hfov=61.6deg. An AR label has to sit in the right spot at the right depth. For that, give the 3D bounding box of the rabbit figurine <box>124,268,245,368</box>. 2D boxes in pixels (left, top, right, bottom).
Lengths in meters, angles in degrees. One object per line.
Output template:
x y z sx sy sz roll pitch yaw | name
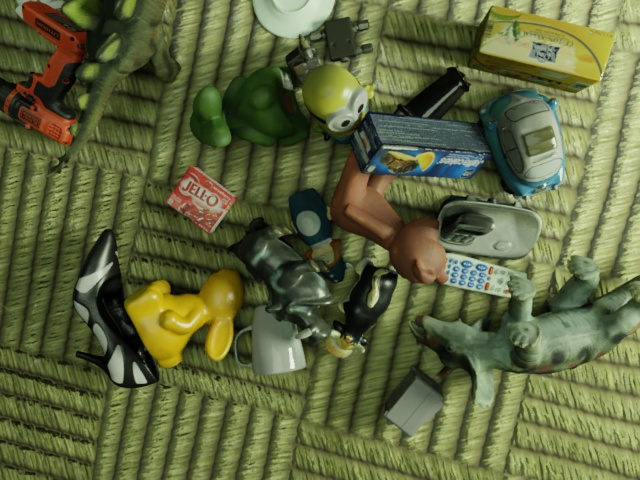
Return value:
-0.191 0.113 0.832 0.173 0.122 0.162 -29 83 -12 | rabbit figurine

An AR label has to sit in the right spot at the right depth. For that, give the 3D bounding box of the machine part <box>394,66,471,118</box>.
0.166 -0.199 0.811 0.084 0.039 0.139 45 99 10 | machine part

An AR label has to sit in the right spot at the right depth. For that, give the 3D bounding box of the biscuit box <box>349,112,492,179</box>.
0.144 -0.128 0.748 0.202 0.059 0.063 -1 59 -29 | biscuit box

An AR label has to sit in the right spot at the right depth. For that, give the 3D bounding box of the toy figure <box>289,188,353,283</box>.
-0.003 -0.002 0.833 0.064 0.058 0.154 -19 94 45 | toy figure

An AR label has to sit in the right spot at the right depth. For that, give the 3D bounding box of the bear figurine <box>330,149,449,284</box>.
0.111 -0.027 0.762 0.196 0.120 0.132 34 104 30 | bear figurine

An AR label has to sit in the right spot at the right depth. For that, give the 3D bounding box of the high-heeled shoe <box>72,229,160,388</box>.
-0.311 0.116 0.862 0.145 0.086 0.248 13 99 2 | high-heeled shoe

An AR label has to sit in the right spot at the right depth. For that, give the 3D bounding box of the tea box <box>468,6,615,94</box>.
0.307 -0.267 0.761 0.170 0.098 0.068 16 96 3 | tea box

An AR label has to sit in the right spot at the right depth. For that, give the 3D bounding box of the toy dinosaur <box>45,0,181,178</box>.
-0.279 -0.306 0.772 0.105 0.198 0.471 18 94 7 | toy dinosaur

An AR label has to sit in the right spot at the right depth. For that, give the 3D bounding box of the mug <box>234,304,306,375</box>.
-0.081 0.153 0.843 0.110 0.080 0.107 -8 81 12 | mug

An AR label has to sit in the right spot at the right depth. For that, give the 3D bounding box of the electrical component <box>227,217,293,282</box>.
-0.078 0.028 0.845 0.119 0.048 0.075 40 97 2 | electrical component

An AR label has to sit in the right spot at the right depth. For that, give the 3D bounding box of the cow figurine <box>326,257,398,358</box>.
0.062 0.112 0.811 0.068 0.098 0.167 25 96 -2 | cow figurine

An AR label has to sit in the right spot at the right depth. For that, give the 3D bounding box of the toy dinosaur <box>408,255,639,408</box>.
0.341 0.131 0.771 0.405 0.192 0.131 -10 48 -6 | toy dinosaur

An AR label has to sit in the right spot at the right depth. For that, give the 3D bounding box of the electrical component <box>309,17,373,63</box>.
0.032 -0.305 0.825 0.094 0.021 0.063 -9 93 6 | electrical component

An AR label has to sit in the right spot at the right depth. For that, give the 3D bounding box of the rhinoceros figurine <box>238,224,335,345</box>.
-0.045 0.063 0.781 0.112 0.073 0.190 -39 86 8 | rhinoceros figurine

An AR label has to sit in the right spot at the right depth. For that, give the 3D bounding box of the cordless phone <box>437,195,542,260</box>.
0.239 -0.020 0.740 0.147 0.184 0.088 9 90 6 | cordless phone

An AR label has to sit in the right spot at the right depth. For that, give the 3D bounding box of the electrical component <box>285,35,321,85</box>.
-0.020 -0.261 0.800 0.045 0.102 0.078 -35 112 14 | electrical component

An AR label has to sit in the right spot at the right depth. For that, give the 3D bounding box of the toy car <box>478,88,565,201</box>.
0.296 -0.140 0.768 0.109 0.103 0.161 -17 90 8 | toy car

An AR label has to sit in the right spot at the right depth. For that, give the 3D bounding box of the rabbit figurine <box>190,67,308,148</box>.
-0.123 -0.178 0.799 0.170 0.159 0.121 -14 102 22 | rabbit figurine

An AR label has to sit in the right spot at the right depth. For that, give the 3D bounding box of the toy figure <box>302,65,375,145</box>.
0.024 -0.183 0.755 0.089 0.180 0.082 23 94 7 | toy figure
